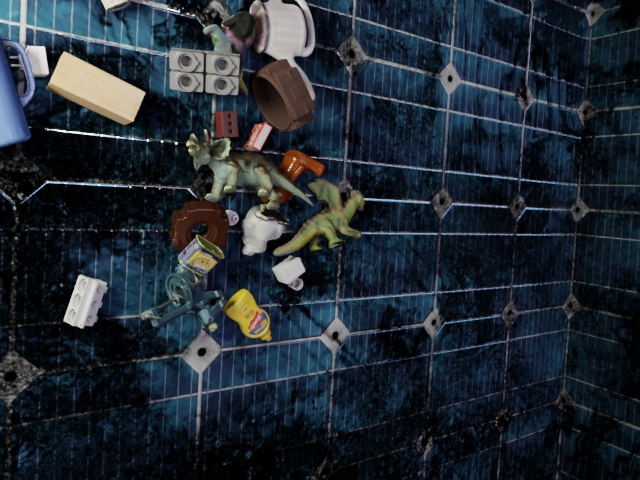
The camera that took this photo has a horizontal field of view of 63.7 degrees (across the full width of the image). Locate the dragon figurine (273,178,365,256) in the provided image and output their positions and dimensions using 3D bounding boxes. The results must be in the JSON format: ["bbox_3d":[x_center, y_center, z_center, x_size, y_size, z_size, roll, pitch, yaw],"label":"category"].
[{"bbox_3d":[0.005,-0.088,1.745,0.412,0.121,0.244,-8,81,-35],"label":"dragon figurine"}]

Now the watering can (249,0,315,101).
[{"bbox_3d":[-0.109,-0.609,1.599,0.225,0.104,0.347,-7,93,-32],"label":"watering can"}]

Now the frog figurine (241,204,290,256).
[{"bbox_3d":[-0.186,-0.027,1.618,0.137,0.125,0.157,5,128,-42],"label":"frog figurine"}]
